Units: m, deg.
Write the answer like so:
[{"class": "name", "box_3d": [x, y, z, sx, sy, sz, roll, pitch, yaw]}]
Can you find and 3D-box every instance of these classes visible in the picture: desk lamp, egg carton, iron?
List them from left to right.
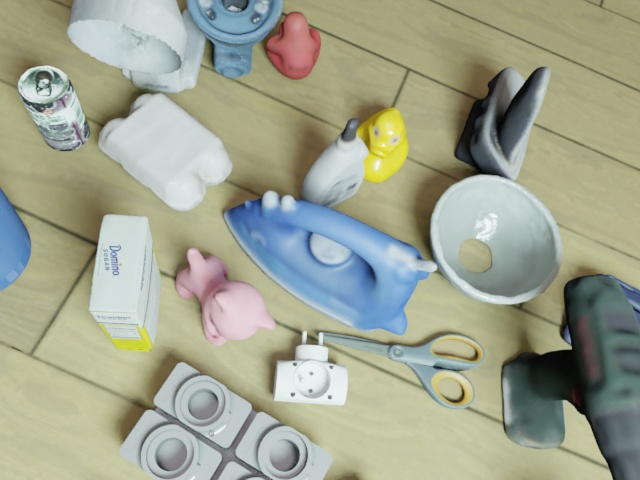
[{"class": "desk lamp", "box_3d": [-0.203, -0.267, 0.677, 0.118, 0.213, 0.203, 9, 67, -6]}, {"class": "egg carton", "box_3d": [-0.185, -0.107, 0.695, 0.150, 0.069, 0.107, 38, 67, 6]}, {"class": "iron", "box_3d": [0.006, 0.002, 0.644, 0.258, 0.141, 0.119, 26, 67, 1]}]

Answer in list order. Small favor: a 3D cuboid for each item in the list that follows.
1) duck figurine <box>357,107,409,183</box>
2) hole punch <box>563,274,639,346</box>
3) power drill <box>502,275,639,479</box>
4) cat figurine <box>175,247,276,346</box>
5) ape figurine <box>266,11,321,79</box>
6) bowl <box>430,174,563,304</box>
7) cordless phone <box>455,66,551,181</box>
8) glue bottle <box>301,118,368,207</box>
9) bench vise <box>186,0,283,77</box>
[{"class": "duck figurine", "box_3d": [0.084, -0.137, 0.743, 0.077, 0.086, 0.104, 22, 66, 0]}, {"class": "hole punch", "box_3d": [0.367, 0.095, 0.695, 0.108, 0.091, 0.101, 30, 67, 3]}, {"class": "power drill", "box_3d": [0.267, 0.162, 0.588, 0.075, 0.208, 0.229, 6, 67, -7]}, {"class": "cat figurine", "box_3d": [-0.105, 0.061, 0.614, 0.067, 0.117, 0.127, -33, 77, -20]}, {"class": "ape figurine", "box_3d": [-0.033, -0.270, 0.773, 0.078, 0.092, 0.076, 0, 68, -9]}, {"class": "bowl", "box_3d": [0.206, 0.008, 0.712, 0.167, 0.074, 0.167, 3, 68, -8]}, {"class": "cordless phone", "box_3d": [0.257, -0.174, 0.733, 0.094, 0.185, 0.148, 20, 66, -1]}, {"class": "glue bottle", "box_3d": [0.023, -0.090, 0.667, 0.078, 0.173, 0.037, -27, 75, -18]}, {"class": "bench vise", "box_3d": [-0.117, -0.347, 0.721, 0.122, 0.219, 0.207, -15, 71, -15]}]
